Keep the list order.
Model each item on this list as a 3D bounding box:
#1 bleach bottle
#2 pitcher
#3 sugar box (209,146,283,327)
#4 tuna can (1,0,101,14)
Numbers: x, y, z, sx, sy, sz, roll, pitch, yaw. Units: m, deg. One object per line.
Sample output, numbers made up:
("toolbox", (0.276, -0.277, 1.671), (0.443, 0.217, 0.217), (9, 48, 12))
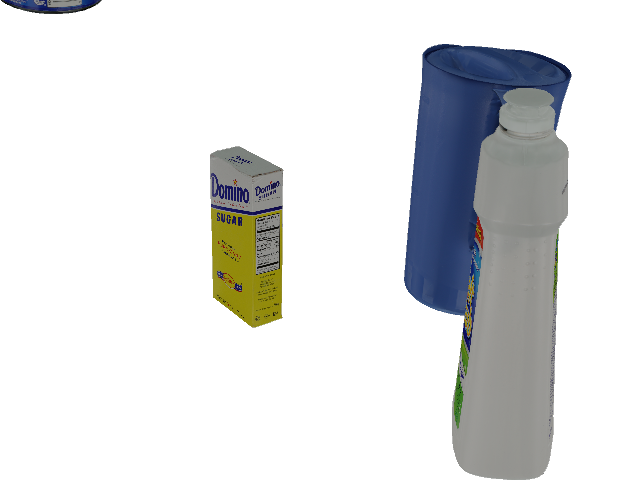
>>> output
("bleach bottle", (0.120, 0.024, 0.664), (0.068, 0.251, 0.102), (3, 30, 8))
("pitcher", (0.147, -0.051, 0.991), (0.145, 0.243, 0.148), (24, 30, 34))
("sugar box", (-0.081, -0.004, 1.155), (0.048, 0.176, 0.093), (-17, 28, -31))
("tuna can", (-0.202, -0.201, 0.794), (0.086, 0.034, 0.086), (6, 36, -4))
